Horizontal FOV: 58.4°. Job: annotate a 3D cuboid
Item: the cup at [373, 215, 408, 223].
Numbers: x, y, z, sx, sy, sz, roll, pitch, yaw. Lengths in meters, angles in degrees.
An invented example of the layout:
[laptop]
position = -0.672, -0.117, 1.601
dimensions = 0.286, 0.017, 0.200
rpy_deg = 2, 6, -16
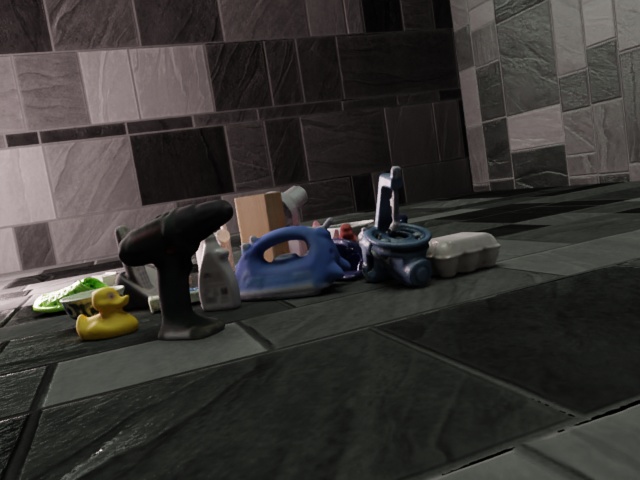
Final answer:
[cup]
position = 0.197, -0.014, 1.508
dimensions = 0.092, 0.095, 0.117
rpy_deg = -11, 6, -19

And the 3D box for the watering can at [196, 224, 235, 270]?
[watering can]
position = -0.291, 0.004, 1.577
dimensions = 0.172, 0.194, 0.101
rpy_deg = -4, 7, 38

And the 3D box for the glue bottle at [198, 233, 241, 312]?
[glue bottle]
position = -0.200, 0.048, 1.092
dimensions = 0.078, 0.173, 0.037
rpy_deg = -7, 6, 18

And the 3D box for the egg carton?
[egg carton]
position = 0.268, 0.026, 1.113
dimensions = 0.151, 0.069, 0.107
rpy_deg = -11, 6, -26

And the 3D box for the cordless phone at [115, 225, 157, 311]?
[cordless phone]
position = -0.396, 0.054, 1.275
dimensions = 0.094, 0.185, 0.147
rpy_deg = -8, 6, 6

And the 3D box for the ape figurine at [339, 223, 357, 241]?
[ape figurine]
position = 0.073, 0.000, 1.571
dimensions = 0.077, 0.092, 0.076
rpy_deg = -7, 6, 17

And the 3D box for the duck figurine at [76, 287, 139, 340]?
[duck figurine]
position = -0.382, 0.127, 1.016
dimensions = 0.104, 0.086, 0.077
rpy_deg = -9, 6, -1

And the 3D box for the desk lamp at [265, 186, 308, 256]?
[desk lamp]
position = -0.080, -0.038, 1.571
dimensions = 0.117, 0.213, 0.204
rpy_deg = -6, 6, 28

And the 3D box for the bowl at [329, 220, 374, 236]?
[bowl]
position = 0.095, -0.013, 1.760
dimensions = 0.167, 0.075, 0.167
rpy_deg = -9, 6, 1

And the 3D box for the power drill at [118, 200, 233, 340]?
[power drill]
position = -0.219, 0.050, 0.918
dimensions = 0.228, 0.208, 0.076
rpy_deg = -6, 6, 27

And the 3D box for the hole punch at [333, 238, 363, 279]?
[hole punch]
position = 0.063, 0.035, 1.236
dimensions = 0.101, 0.091, 0.108
rpy_deg = -14, 8, -42

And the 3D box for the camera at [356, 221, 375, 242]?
[camera]
position = 0.177, -0.003, 1.394
dimensions = 0.142, 0.101, 0.137
rpy_deg = -5, 7, 35

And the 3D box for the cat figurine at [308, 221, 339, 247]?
[cat figurine]
position = 0.014, 0.005, 1.477
dimensions = 0.067, 0.118, 0.128
rpy_deg = -4, 7, 40

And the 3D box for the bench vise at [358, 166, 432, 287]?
[bench vise]
position = 0.119, -0.024, 1.085
dimensions = 0.122, 0.220, 0.206
rpy_deg = -14, 8, -41

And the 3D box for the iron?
[iron]
position = -0.076, 0.040, 1.143
dimensions = 0.258, 0.141, 0.119
rpy_deg = -8, 6, 12
